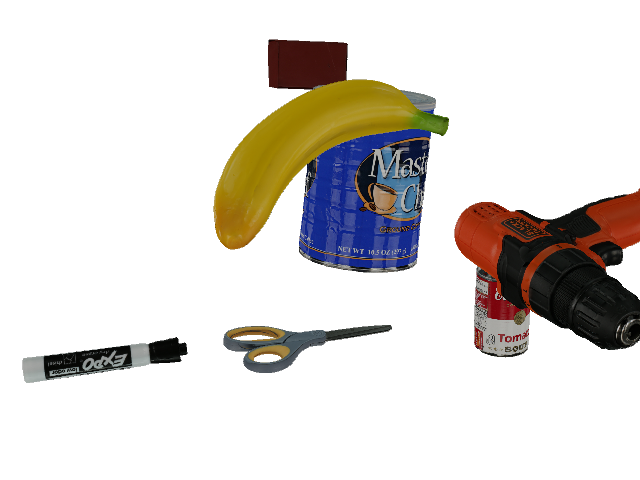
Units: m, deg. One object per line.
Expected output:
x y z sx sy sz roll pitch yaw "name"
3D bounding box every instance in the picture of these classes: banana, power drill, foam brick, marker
-0.005 -0.058 0.642 0.070 0.037 0.197 31 46 31 "banana"
0.213 0.006 0.745 0.187 0.057 0.185 -13 28 -21 "power drill"
-0.014 -0.188 1.146 0.078 0.051 0.053 0 11 -13 "foam brick"
-0.161 0.089 0.800 0.121 0.020 0.020 -7 1 -9 "marker"

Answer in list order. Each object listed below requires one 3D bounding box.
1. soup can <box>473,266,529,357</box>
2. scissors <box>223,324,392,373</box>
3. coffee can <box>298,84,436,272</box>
0.223 0.084 1.310 0.068 0.102 0.068 -1 19 0 "soup can"
-0.009 0.120 1.210 0.201 0.016 0.096 1 25 -9 "scissors"
0.038 -0.054 0.897 0.103 0.140 0.103 5 14 -1 "coffee can"
